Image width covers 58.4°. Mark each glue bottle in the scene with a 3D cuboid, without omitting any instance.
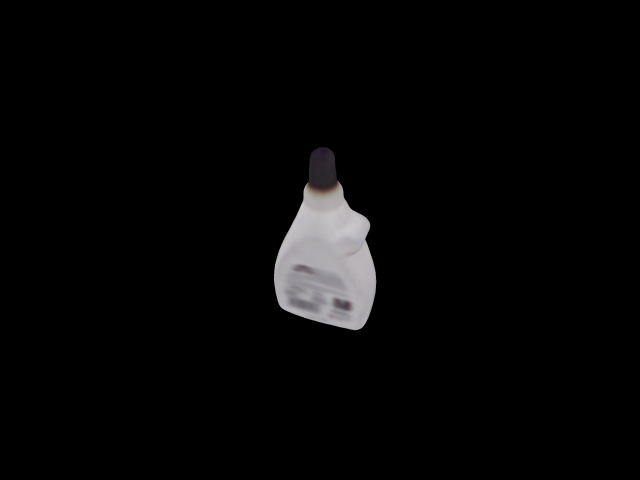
[{"bbox_3d":[0.004,0.001,0.400,0.078,0.173,0.037,15,54,12],"label":"glue bottle"}]
